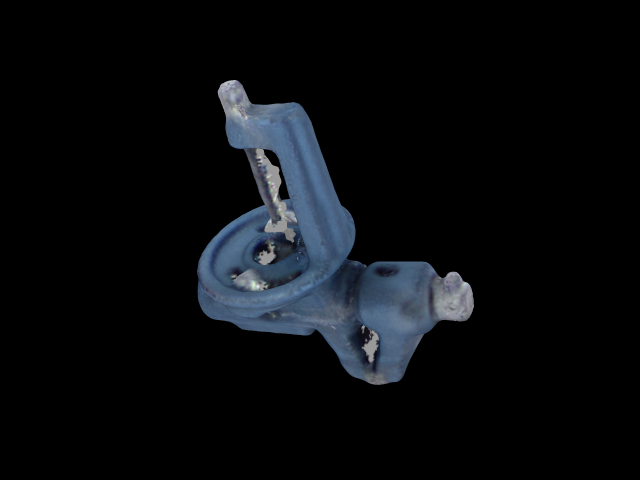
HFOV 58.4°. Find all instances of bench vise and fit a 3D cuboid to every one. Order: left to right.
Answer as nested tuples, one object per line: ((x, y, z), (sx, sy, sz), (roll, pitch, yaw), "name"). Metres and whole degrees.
((0.004, -0.007, 0.409), (0.207, 0.220, 0.121), (1, 42, 2), "bench vise")
